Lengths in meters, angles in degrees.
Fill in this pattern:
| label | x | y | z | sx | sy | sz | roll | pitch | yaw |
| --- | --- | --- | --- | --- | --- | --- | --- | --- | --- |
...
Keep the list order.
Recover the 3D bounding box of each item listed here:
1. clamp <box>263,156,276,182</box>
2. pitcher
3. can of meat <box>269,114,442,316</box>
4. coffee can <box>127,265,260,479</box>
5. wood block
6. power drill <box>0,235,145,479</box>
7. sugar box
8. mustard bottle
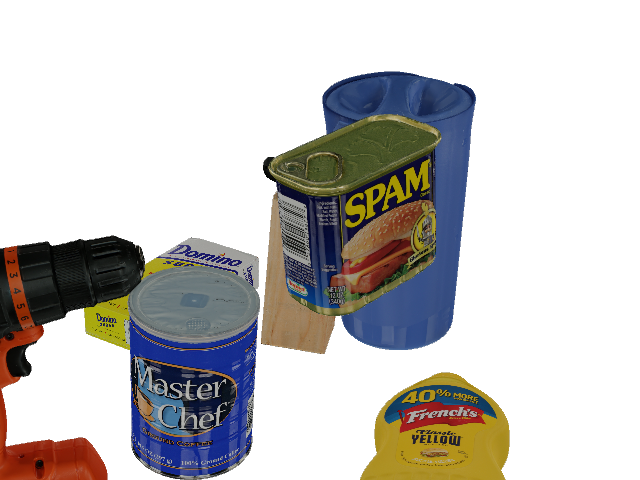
| label | x | y | z | sx | sy | sz | roll | pitch | yaw |
| --- | --- | --- | --- | --- | --- | --- | --- | --- | --- |
| clamp | 0.041 | -0.039 | 1.180 | 0.164 | 0.210 | 0.036 | -13 | -36 | -22 |
| pitcher | 0.064 | -0.021 | 0.972 | 0.149 | 0.243 | 0.145 | -5 | 28 | -7 |
| can of meat | 0.023 | -0.015 | 0.618 | 0.101 | 0.084 | 0.058 | -27 | 37 | -35 |
| coffee can | -0.103 | 0.106 | 0.862 | 0.103 | 0.140 | 0.103 | 3 | 29 | -2 |
| wood block | -0.021 | 0.033 | 1.410 | 0.090 | 0.206 | 0.090 | 9 | 23 | 6 |
| power drill | -0.193 | 0.091 | 0.695 | 0.184 | 0.188 | 0.057 | -11 | 26 | -8 |
| sugar box | -0.149 | 0.054 | 1.096 | 0.093 | 0.048 | 0.175 | 16 | 32 | 26 |
| mustard bottle | 0.085 | 0.145 | 0.753 | 0.096 | 0.058 | 0.191 | -1 | 19 | 11 |
